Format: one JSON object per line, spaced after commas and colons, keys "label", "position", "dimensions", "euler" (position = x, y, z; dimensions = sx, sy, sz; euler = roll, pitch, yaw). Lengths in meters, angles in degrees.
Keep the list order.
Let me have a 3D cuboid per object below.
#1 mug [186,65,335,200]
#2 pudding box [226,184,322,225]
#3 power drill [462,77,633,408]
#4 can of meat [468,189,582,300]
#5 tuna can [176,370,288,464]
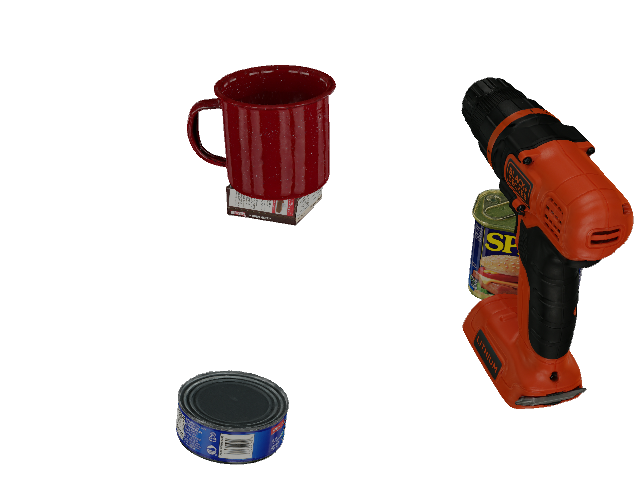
{"label": "mug", "position": [-0.046, -0.083, 0.831], "dimensions": [0.117, 0.081, 0.093], "euler": [0, 28, 3]}
{"label": "pudding box", "position": [-0.053, -0.057, 1.278], "dimensions": [0.090, 0.039, 0.113], "euler": [9, 23, 14]}
{"label": "power drill", "position": [0.135, 0.003, 0.712], "dimensions": [0.057, 0.188, 0.184], "euler": [-9, 36, -11]}
{"label": "can of meat", "position": [0.181, 0.010, 0.932], "dimensions": [0.102, 0.084, 0.057], "euler": [10, 36, 13]}
{"label": "tuna can", "position": [-0.069, 0.136, 0.826], "dimensions": [0.086, 0.034, 0.086], "euler": [6, 22, -3]}
